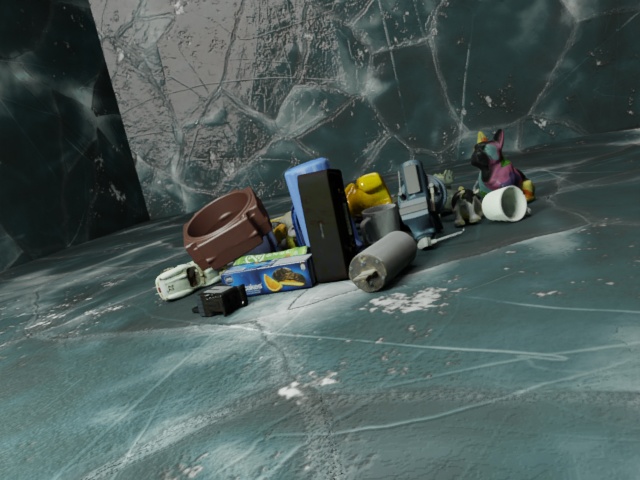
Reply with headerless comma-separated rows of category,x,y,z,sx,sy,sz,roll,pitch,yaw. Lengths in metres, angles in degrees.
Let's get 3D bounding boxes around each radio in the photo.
radio,0.022,-0.034,1.145,0.073,0.229,0.131,-8,6,18

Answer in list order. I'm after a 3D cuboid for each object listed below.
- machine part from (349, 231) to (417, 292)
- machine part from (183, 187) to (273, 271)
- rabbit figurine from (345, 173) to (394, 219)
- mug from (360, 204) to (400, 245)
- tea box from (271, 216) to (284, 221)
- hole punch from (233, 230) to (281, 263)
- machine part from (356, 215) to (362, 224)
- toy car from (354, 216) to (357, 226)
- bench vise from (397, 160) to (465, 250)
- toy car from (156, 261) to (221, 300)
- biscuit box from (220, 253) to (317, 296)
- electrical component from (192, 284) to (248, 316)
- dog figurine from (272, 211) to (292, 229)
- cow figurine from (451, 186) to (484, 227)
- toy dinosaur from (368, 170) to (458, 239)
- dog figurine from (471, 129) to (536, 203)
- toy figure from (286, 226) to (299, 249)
machine part,0.125,0.039,1.040,0.079,0.079,0.243,-6,13,32
machine part,-0.224,-0.032,1.285,0.201,0.087,0.201,-32,30,2
rabbit figurine,0.093,-0.098,1.371,0.173,0.121,0.162,-30,17,9
mug,0.143,-0.020,1.252,0.081,0.107,0.109,-4,18,44
tea box,-0.146,-0.031,1.767,0.170,0.068,0.098,-19,11,-24
hole punch,-0.167,0.021,1.359,0.092,0.142,0.116,-21,0,-43
machine part,0.107,-0.082,1.600,0.179,0.056,0.179,5,-6,1
toy car,0.035,-0.039,1.511,0.162,0.109,0.103,1,-3,21
bench vise,0.254,-0.066,1.273,0.129,0.224,0.240,-26,-27,16
toy car,-0.307,0.086,1.314,0.056,0.073,0.202,-7,11,45
biscuit box,-0.108,0.078,1.149,0.203,0.062,0.059,-10,11,18
electrical component,-0.212,0.121,1.087,0.119,0.047,0.075,-2,13,38
dog figurine,-0.059,-0.031,1.673,0.172,0.121,0.190,27,65,19
cow figurine,0.385,-0.099,1.410,0.068,0.098,0.167,-15,8,25
toy dinosaur,0.254,-0.091,1.505,0.405,0.131,0.192,-21,0,-20
dog figurine,0.494,-0.195,1.462,0.191,0.219,0.109,-19,15,-27
toy figure,-0.004,-0.003,1.420,0.180,0.089,0.082,-2,-3,11
